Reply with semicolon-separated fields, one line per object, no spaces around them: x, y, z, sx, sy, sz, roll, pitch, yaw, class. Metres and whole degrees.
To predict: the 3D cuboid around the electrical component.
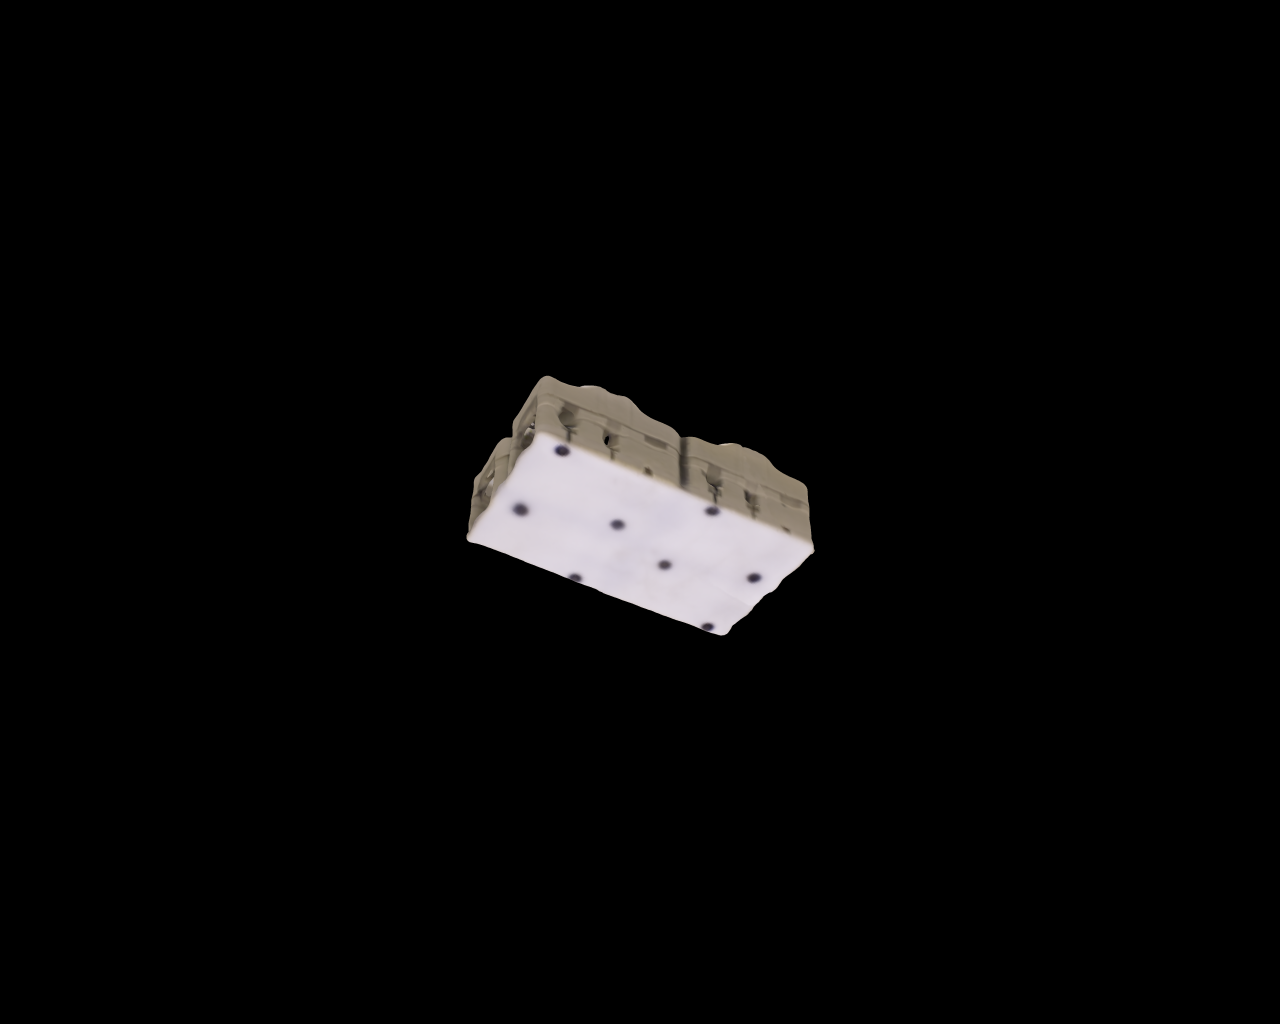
0.001;-0.003;0.650;0.186;0.060;0.105;22;-48;-21;electrical component
